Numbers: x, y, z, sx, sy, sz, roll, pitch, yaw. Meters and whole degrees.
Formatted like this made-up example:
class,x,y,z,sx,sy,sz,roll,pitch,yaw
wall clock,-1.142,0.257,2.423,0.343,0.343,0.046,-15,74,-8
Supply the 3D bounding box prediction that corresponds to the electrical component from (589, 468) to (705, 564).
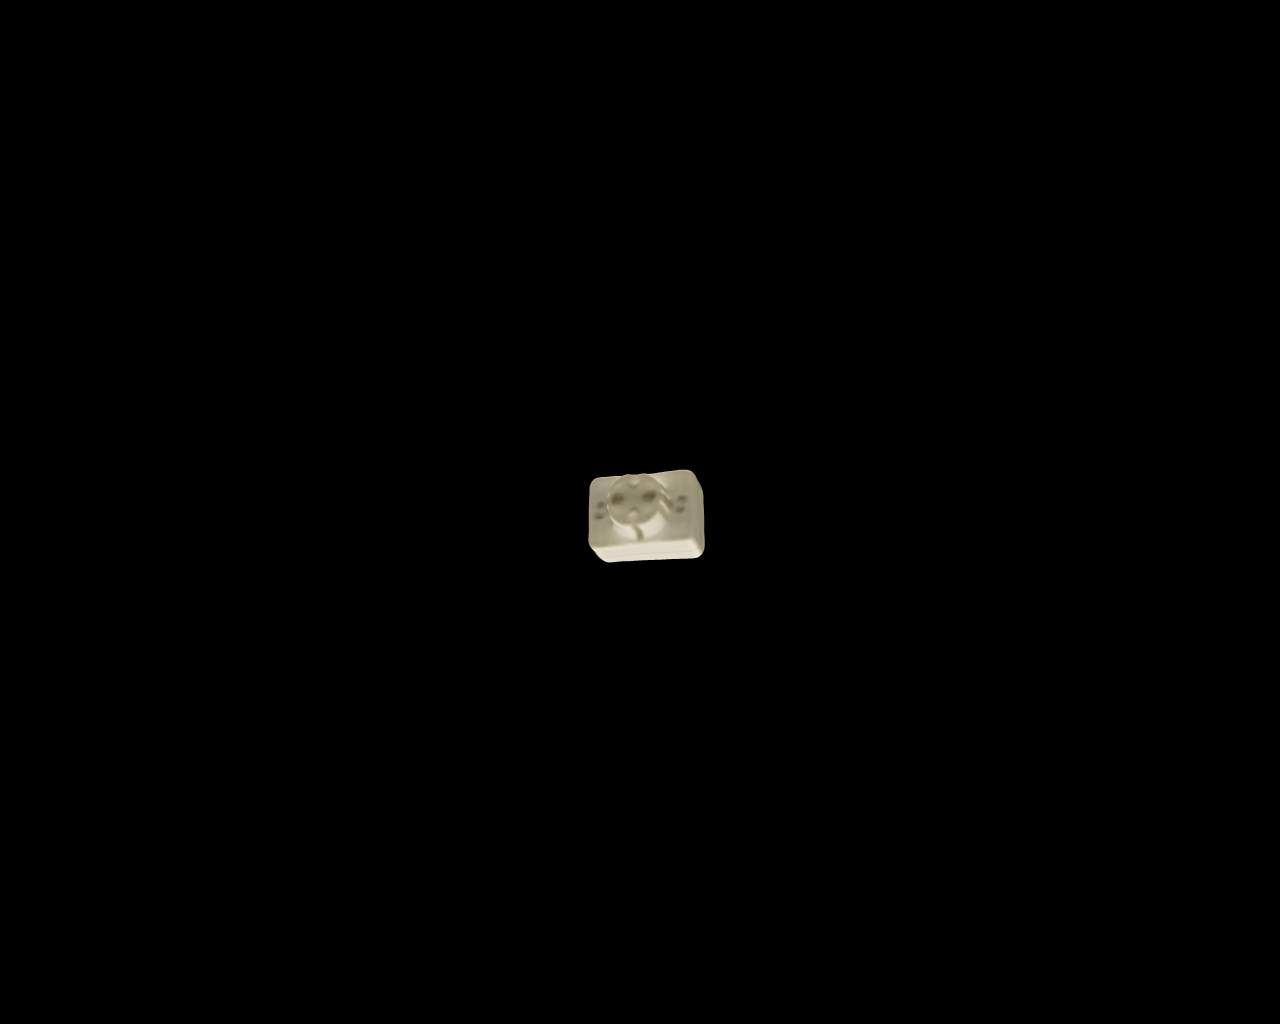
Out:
class,x,y,z,sx,sy,sz,roll,pitch,yaw
electrical component,0.001,-0.003,0.650,0.066,0.047,0.076,-4,-19,12
